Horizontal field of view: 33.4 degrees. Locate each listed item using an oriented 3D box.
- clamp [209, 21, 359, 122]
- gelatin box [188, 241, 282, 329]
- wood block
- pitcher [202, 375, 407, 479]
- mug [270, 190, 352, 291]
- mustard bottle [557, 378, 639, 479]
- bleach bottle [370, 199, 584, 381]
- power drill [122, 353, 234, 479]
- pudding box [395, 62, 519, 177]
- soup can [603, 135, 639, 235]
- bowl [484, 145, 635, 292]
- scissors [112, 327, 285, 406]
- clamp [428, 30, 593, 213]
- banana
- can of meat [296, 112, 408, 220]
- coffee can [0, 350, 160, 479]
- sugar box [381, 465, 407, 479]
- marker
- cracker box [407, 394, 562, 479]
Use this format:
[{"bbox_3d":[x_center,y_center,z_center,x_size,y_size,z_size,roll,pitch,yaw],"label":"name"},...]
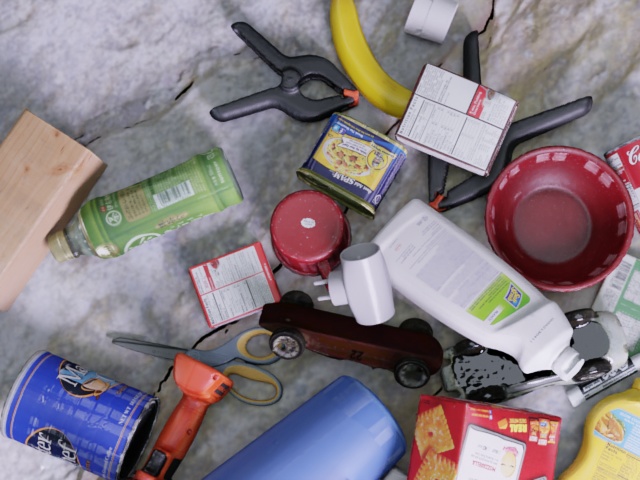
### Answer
[{"bbox_3d":[-0.039,-0.191,1.234,0.171,0.039,0.120,4,88,0],"label":"clamp"},{"bbox_3d":[-0.095,0.052,1.205,0.089,0.030,0.073,-21,82,0],"label":"gelatin box"},{"bbox_3d":[-0.343,-0.031,1.203,0.090,0.091,0.206,32,85,8],"label":"wood block"},{"bbox_3d":[-0.024,0.259,1.100,0.242,0.145,0.149,-38,86,-15],"label":"pitcher"},{"bbox_3d":[-0.008,0.001,1.180,0.093,0.081,0.117,-20,81,0],"label":"mug"},{"bbox_3d":[0.323,0.223,1.137,0.096,0.058,0.191,27,84,6],"label":"mustard bottle"},{"bbox_3d":[0.166,0.065,1.131,0.251,0.068,0.102,40,86,26],"label":"bleach bottle"},{"bbox_3d":[-0.163,0.213,1.110,0.057,0.184,0.187,26,81,9],"label":"power drill"},{"bbox_3d":[0.150,-0.132,1.172,0.113,0.039,0.090,24,91,9],"label":"pudding box"},{"bbox_3d":[0.364,-0.062,1.173,0.068,0.068,0.102,-21,82,0],"label":"soup can"},{"bbox_3d":[0.260,-0.020,1.179,0.162,0.055,0.162,-1,81,4],"label":"bowl"},{"bbox_3d":[-0.126,0.118,1.204,0.202,0.016,0.096,26,82,7],"label":"scissors"},{"bbox_3d":[0.180,-0.127,1.210,0.165,0.036,0.210,41,90,16],"label":"clamp"},{"bbox_3d":[0.064,-0.203,1.229,0.069,0.037,0.198,-41,79,-2],"label":"banana"},{"bbox_3d":[0.037,-0.085,1.204,0.102,0.057,0.084,29,83,7],"label":"can of meat"},{"bbox_3d":[-0.258,0.192,1.157,0.140,0.103,0.103,21,83,6],"label":"coffee can"},{"bbox_3d":[0.059,0.338,1.144,0.093,0.048,0.176,39,87,8],"label":"sugar box"},{"bbox_3d":[0.324,0.145,1.160,0.121,0.020,0.020,-31,81,8],"label":"marker"},{"bbox_3d":[0.159,0.273,1.087,0.072,0.163,0.214,5,83,48],"label":"cracker box"}]
